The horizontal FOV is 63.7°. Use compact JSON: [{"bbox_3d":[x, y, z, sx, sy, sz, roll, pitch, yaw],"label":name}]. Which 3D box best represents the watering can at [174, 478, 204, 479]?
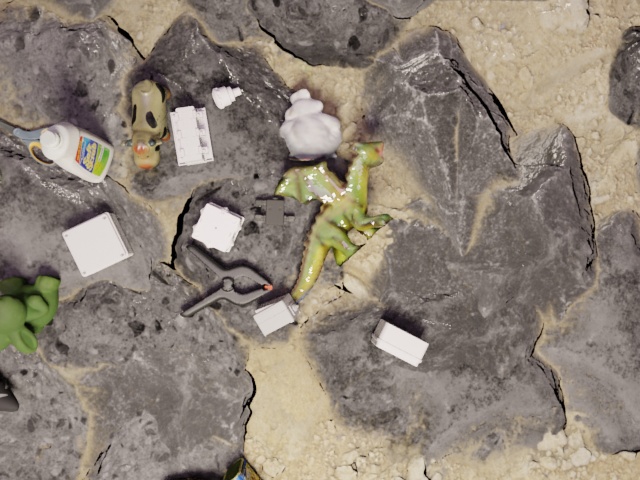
[{"bbox_3d":[-0.232,0.641,1.113,0.347,0.104,0.224,1,90,10],"label":"watering can"}]

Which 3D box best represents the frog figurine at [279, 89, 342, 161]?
[{"bbox_3d":[-0.021,-0.258,1.152,0.137,0.124,0.158,-1,102,15],"label":"frog figurine"}]

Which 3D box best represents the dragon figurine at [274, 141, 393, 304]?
[{"bbox_3d":[0.003,-0.057,1.142,0.408,0.123,0.243,-42,91,10],"label":"dragon figurine"}]
